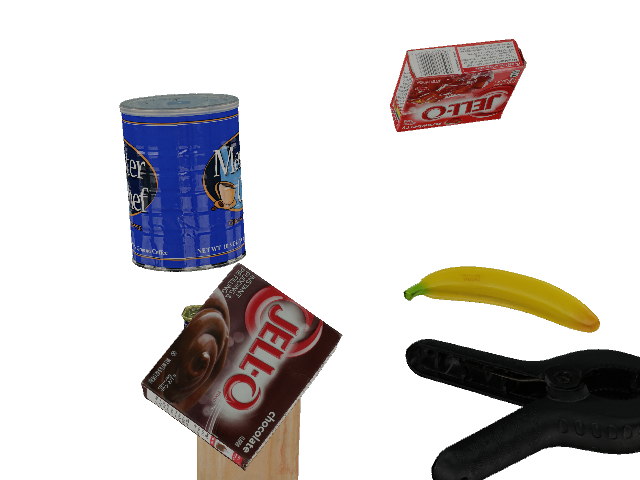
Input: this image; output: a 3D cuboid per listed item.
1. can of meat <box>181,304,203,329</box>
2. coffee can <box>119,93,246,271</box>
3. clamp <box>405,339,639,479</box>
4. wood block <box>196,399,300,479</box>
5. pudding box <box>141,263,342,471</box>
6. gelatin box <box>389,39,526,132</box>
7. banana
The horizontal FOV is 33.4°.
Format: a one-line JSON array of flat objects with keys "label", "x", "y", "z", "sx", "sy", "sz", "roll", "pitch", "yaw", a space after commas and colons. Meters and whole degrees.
[{"label": "can of meat", "x": -0.110, "y": 0.124, "z": 1.234, "sx": 0.102, "sy": 0.084, "sz": 0.057, "roll": 3, "pitch": 13, "yaw": 0}, {"label": "coffee can", "x": -0.120, "y": -0.053, "z": 0.938, "sx": 0.103, "sy": 0.140, "sz": 0.103, "roll": -2, "pitch": 14, "yaw": 0}, {"label": "clamp", "x": 0.133, "y": 0.099, "z": 0.610, "sx": 0.171, "sy": 0.039, "sz": 0.120, "roll": -1, "pitch": 36, "yaw": 7}, {"label": "wood block", "x": -0.064, "y": 0.198, "z": 0.956, "sx": 0.090, "sy": 0.206, "sz": 0.091, "roll": 2, "pitch": 20, "yaw": -2}, {"label": "pudding box", "x": -0.053, "y": 0.086, "z": 0.730, "sx": 0.090, "sy": 0.113, "sz": 0.039, "roll": 34, "pitch": -21, "yaw": 9}, {"label": "gelatin box", "x": 0.104, "y": -0.117, "z": 0.816, "sx": 0.089, "sy": 0.030, "sz": 0.073, "roll": -8, "pitch": -25, "yaw": -11}, {"label": "banana", "x": 0.189, "y": 0.059, "z": 1.105, "sx": 0.198, "sy": 0.037, "sz": 0.069, "roll": 8, "pitch": 40, "yaw": 12}]
